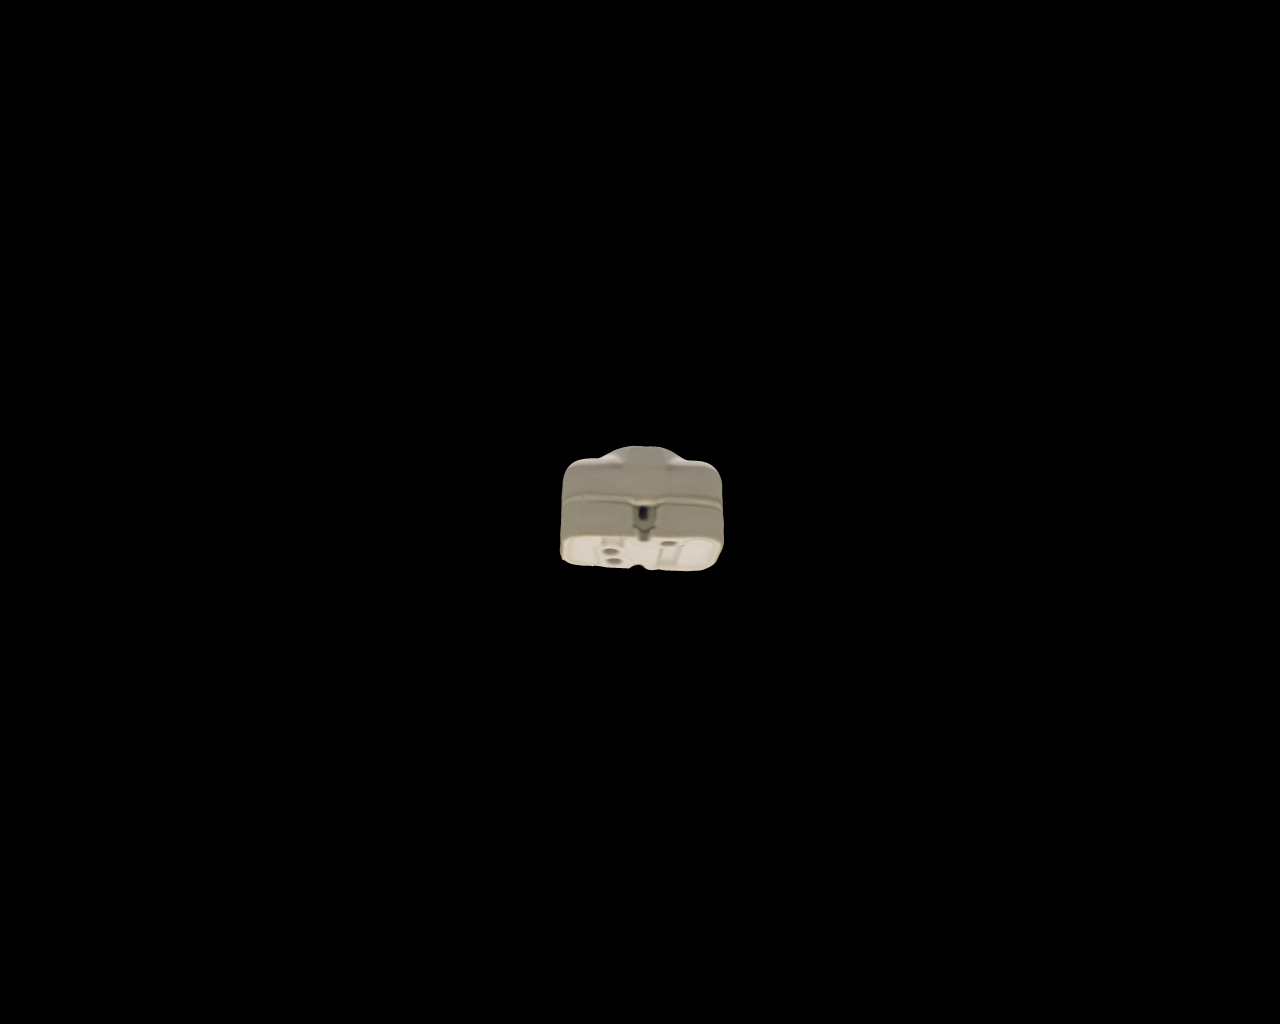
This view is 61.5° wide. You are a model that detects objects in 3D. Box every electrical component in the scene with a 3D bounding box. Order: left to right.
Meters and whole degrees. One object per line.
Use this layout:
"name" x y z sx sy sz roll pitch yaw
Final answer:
"electrical component" 0.001 -0.003 0.650 0.095 0.059 0.053 2 -24 -5
